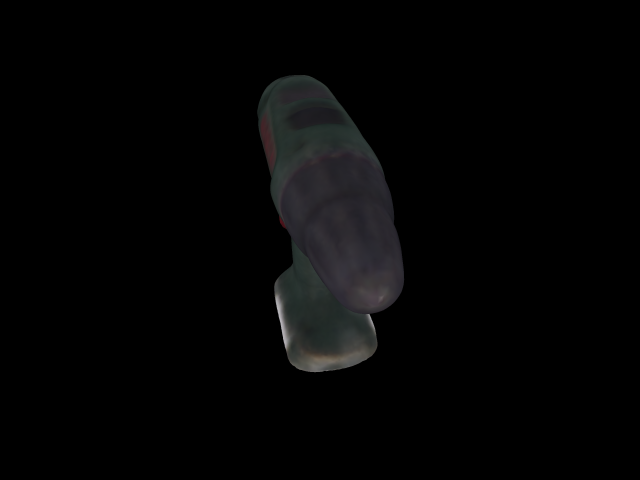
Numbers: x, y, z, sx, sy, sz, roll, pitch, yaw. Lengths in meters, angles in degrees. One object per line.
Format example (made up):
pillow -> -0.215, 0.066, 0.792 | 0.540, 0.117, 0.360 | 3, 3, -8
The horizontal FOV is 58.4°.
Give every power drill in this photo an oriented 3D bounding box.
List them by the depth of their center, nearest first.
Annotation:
power drill -> 0.004, 0.001, 0.400 | 0.075, 0.208, 0.229 | -11, 50, -8
